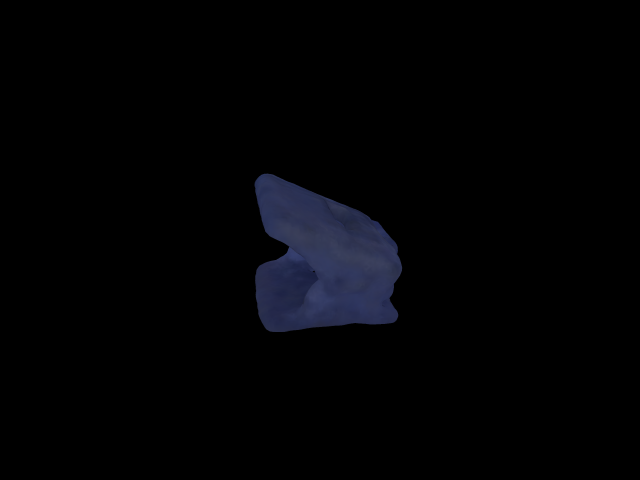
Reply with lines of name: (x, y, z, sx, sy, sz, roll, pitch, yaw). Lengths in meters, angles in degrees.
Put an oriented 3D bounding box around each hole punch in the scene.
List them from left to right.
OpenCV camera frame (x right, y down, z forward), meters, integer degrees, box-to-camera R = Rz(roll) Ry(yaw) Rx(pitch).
hole punch: (0.004, 0.001, 0.400, 0.101, 0.091, 0.108, -4, 24, -9)
